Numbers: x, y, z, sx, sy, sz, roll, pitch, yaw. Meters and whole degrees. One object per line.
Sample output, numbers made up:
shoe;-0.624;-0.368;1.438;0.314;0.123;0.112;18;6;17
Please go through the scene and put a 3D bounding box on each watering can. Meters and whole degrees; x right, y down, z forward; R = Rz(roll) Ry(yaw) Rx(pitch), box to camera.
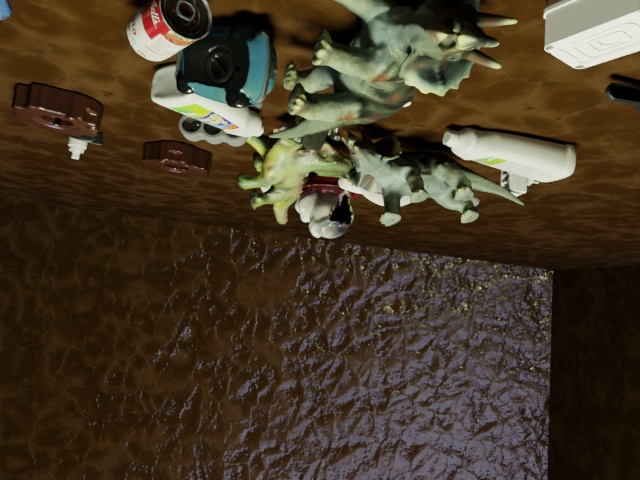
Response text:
watering can;0.207;-0.134;1.232;0.348;0.105;0.222;7;-8;14

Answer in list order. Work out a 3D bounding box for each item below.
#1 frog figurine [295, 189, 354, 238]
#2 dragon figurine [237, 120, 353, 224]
frog figurine;0.004;-0.069;1.368;0.159;0.140;0.121;-3;-29;40
dragon figurine;-0.044;-0.143;1.169;0.242;0.124;0.403;0;-25;15
